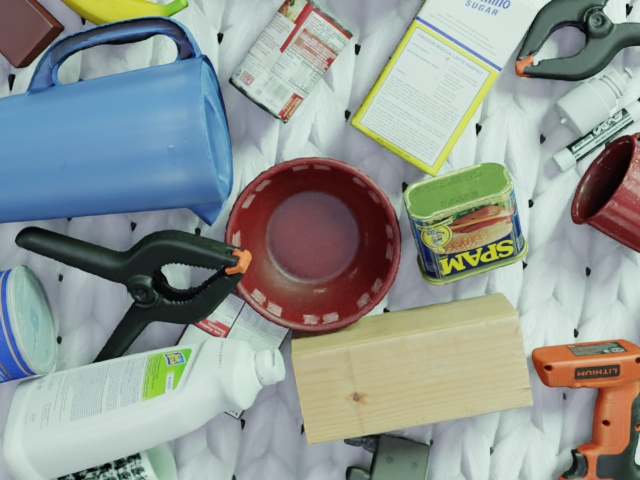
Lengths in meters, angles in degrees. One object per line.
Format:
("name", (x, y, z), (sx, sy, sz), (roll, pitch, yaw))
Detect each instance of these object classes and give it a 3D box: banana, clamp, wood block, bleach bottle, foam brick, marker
("banana", (-0.211, -0.239, 0.956), (0.198, 0.037, 0.070), (34, 108, 0))
("clamp", (0.249, -0.206, 0.961), (0.171, 0.039, 0.120), (-21, 79, 6))
("clamp", (-0.165, 0.034, 0.965), (0.210, 0.036, 0.164), (-20, 114, 21))
("wood block", (0.082, 0.117, 0.990), (0.206, 0.090, 0.091), (-10, 100, 2))
("bleach bottle", (-0.153, 0.146, 0.955), (0.251, 0.102, 0.068), (-15, 132, 11))
("foam brick", (-0.278, -0.200, 0.958), (0.053, 0.051, 0.078), (-44, 97, 6))
("marker", (0.270, -0.105, 0.988), (0.121, 0.020, 0.020), (-35, 98, 6))

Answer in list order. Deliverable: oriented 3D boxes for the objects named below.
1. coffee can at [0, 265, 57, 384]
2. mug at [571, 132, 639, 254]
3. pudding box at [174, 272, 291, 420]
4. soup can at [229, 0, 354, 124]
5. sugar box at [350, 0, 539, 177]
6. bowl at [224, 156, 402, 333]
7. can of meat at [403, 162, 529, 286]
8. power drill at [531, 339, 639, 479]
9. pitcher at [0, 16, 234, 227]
("coffee can", (-0.327, 0.089, 0.980), (0.140, 0.103, 0.103), (-14, 99, 3))
("mug", (0.292, -0.045, 0.970), (0.081, 0.093, 0.117), (29, 62, -9))
("pudding box", (-0.088, 0.101, 1.014), (0.090, 0.039, 0.113), (29, 101, -4))
("soup can", (-0.026, -0.164, 0.955), (0.068, 0.068, 0.102), (37, 98, -6))
("sugar box", (0.110, -0.156, 0.967), (0.093, 0.048, 0.176), (32, 95, -5))
("bowl", (-0.006, 0.001, 0.988), (0.162, 0.055, 0.162), (0, 99, 0))
("can of meat", (0.131, -0.016, 0.966), (0.102, 0.057, 0.084), (-17, 130, 3))
("power drill", (0.246, 0.194, 1.019), (0.184, 0.057, 0.188), (-7, 102, -3))
("pitcher", (-0.203, -0.092, 0.941), (0.243, 0.145, 0.149), (-7, 56, 4))
